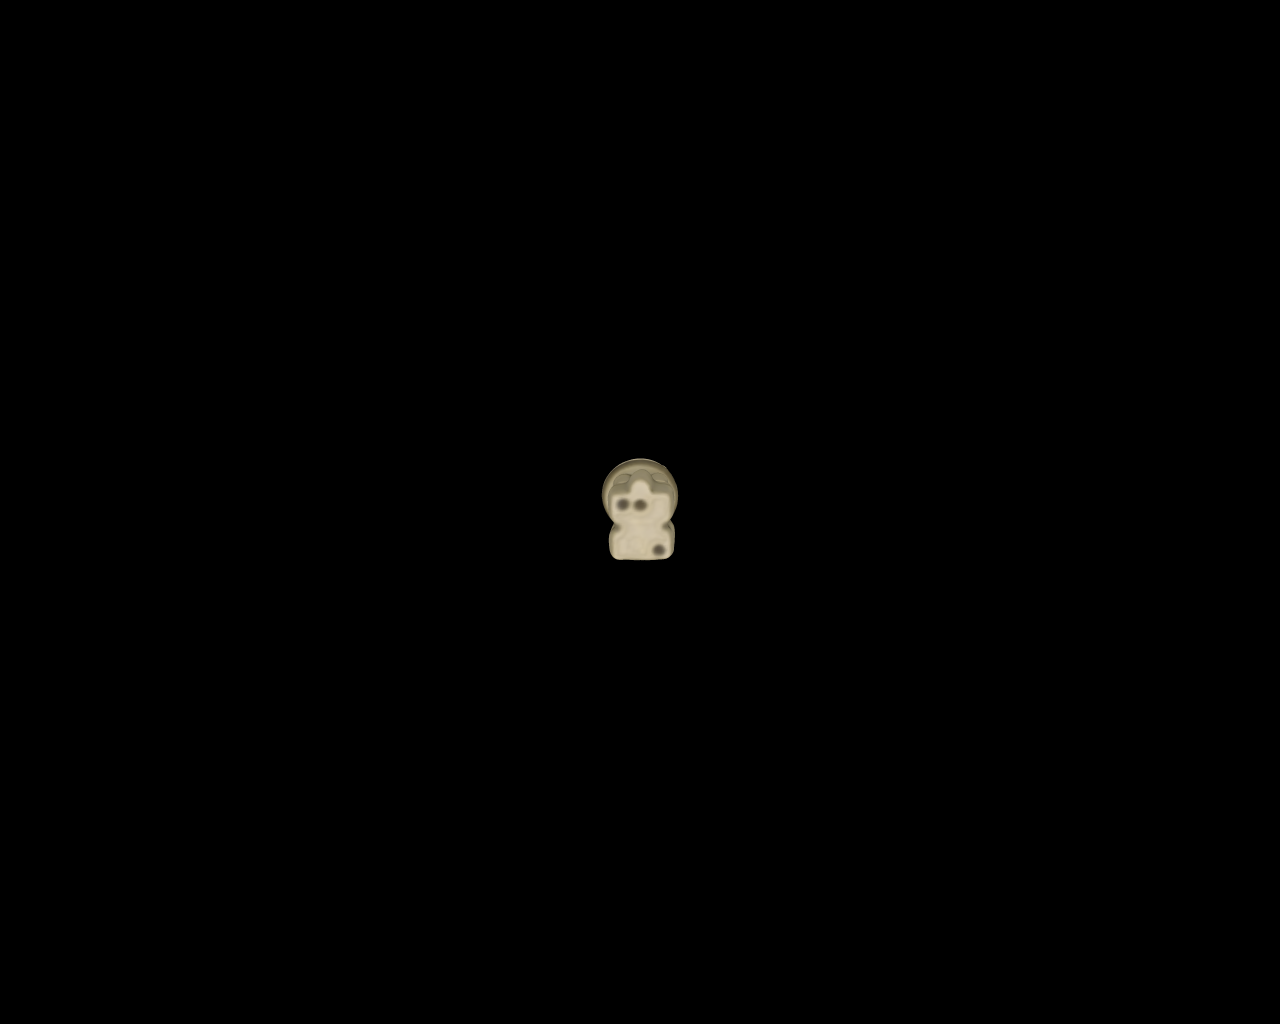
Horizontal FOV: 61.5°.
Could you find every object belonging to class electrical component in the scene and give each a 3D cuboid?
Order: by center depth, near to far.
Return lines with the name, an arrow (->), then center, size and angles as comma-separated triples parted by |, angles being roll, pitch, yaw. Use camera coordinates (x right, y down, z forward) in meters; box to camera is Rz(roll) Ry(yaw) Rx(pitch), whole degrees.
electrical component -> 0.001, -0.003, 0.650 | 0.048, 0.066, 0.055 | 0, 24, 0
